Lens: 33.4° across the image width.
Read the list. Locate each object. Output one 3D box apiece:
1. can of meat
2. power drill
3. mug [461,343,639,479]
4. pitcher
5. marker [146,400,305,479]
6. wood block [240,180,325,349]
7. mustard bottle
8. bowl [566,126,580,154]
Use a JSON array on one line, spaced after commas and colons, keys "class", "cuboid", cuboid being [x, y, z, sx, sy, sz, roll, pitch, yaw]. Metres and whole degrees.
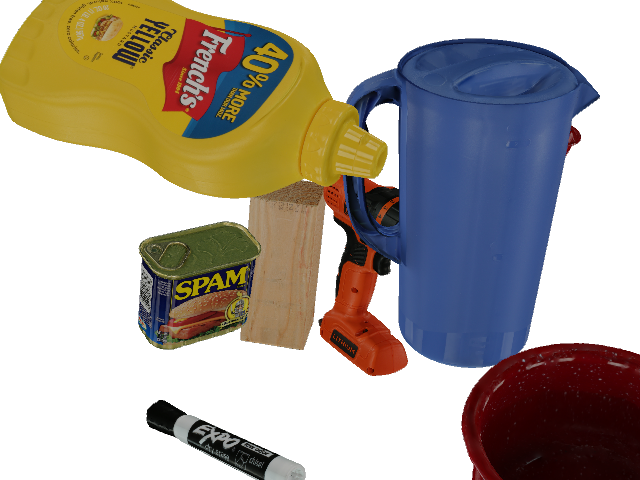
[{"class": "can of meat", "cuboid": [-0.107, 0.040, 0.923, 0.101, 0.084, 0.057, -14, 41, -31]}, {"class": "power drill", "cuboid": [0.062, 0.038, 1.079, 0.057, 0.188, 0.185, -9, 28, -32]}, {"class": "mug", "cuboid": [0.108, 0.099, 0.390, 0.117, 0.081, 0.093, 5, 36, 9]}, {"class": "pitcher", "cuboid": [0.109, -0.026, 0.830, 0.149, 0.243, 0.144, 24, 37, 34]}, {"class": "marker", "cuboid": [-0.060, 0.121, 0.634, 0.121, 0.020, 0.020, 16, 10, 38]}, {"class": "wood block", "cuboid": [-0.050, 0.029, 1.421, 0.090, 0.206, 0.090, 8, 23, 5]}, {"class": "mustard bottle", "cuboid": [-0.057, -0.070, 0.529, 0.192, 0.096, 0.058, 22, -34, 17]}, {"class": "bowl", "cuboid": [0.220, -0.110, 1.254, 0.162, 0.055, 0.162, 5, 23, -2]}]
